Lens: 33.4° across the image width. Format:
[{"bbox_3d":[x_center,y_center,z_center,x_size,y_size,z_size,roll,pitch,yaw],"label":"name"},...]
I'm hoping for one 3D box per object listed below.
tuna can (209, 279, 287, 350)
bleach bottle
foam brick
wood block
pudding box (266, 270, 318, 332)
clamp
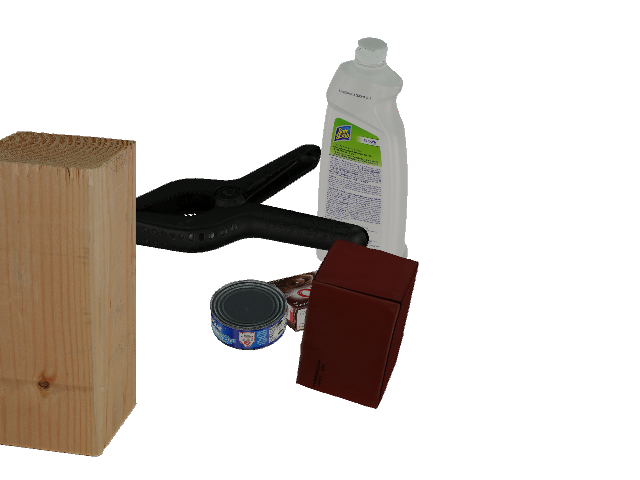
[{"bbox_3d":[-0.080,0.083,1.190,0.086,0.034,0.086,1,36,-1],"label":"tuna can"},{"bbox_3d":[0.051,-0.086,1.111,0.103,0.251,0.068,13,33,13],"label":"bleach bottle"},{"bbox_3d":[0.021,0.048,0.623,0.053,0.078,0.051,16,33,10],"label":"foam brick"},{"bbox_3d":[-0.185,0.035,0.751,0.091,0.206,0.090,6,18,7],"label":"wood block"},{"bbox_3d":[-0.008,0.077,1.406,0.113,0.039,0.090,-14,26,-28],"label":"pudding box"},{"bbox_3d":[-0.075,-0.032,0.922,0.210,0.036,0.164,-5,33,-6],"label":"clamp"}]
